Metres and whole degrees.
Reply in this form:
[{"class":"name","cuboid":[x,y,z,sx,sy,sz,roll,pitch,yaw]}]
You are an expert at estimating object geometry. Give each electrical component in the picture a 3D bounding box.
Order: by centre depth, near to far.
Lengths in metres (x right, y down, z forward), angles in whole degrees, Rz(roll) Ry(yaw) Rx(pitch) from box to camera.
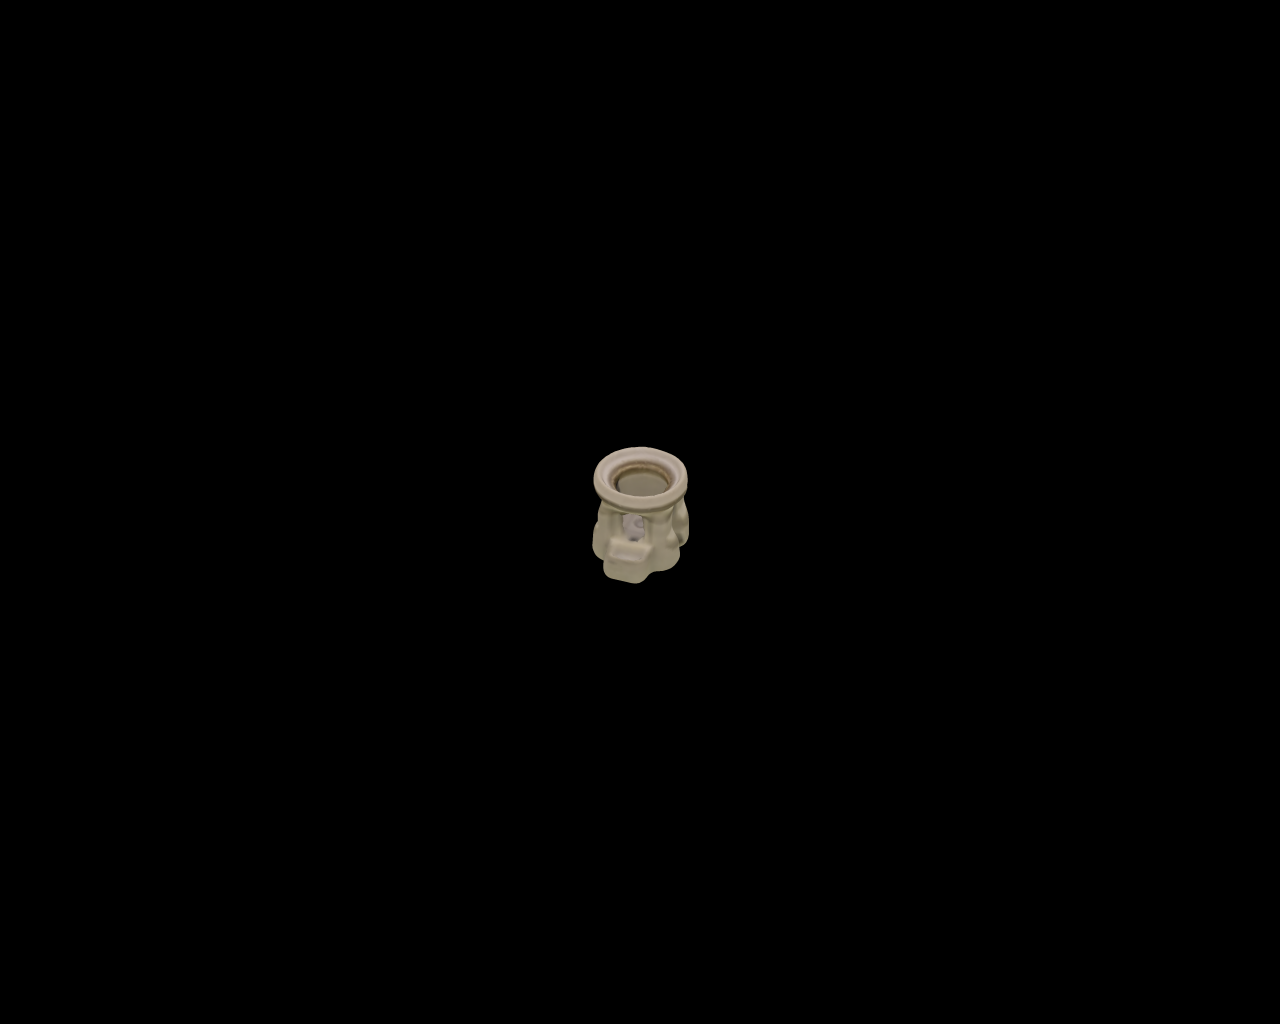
[{"class":"electrical component","cuboid":[0.001,-0.003,0.650,0.058,0.056,0.078,11,39,14]}]
